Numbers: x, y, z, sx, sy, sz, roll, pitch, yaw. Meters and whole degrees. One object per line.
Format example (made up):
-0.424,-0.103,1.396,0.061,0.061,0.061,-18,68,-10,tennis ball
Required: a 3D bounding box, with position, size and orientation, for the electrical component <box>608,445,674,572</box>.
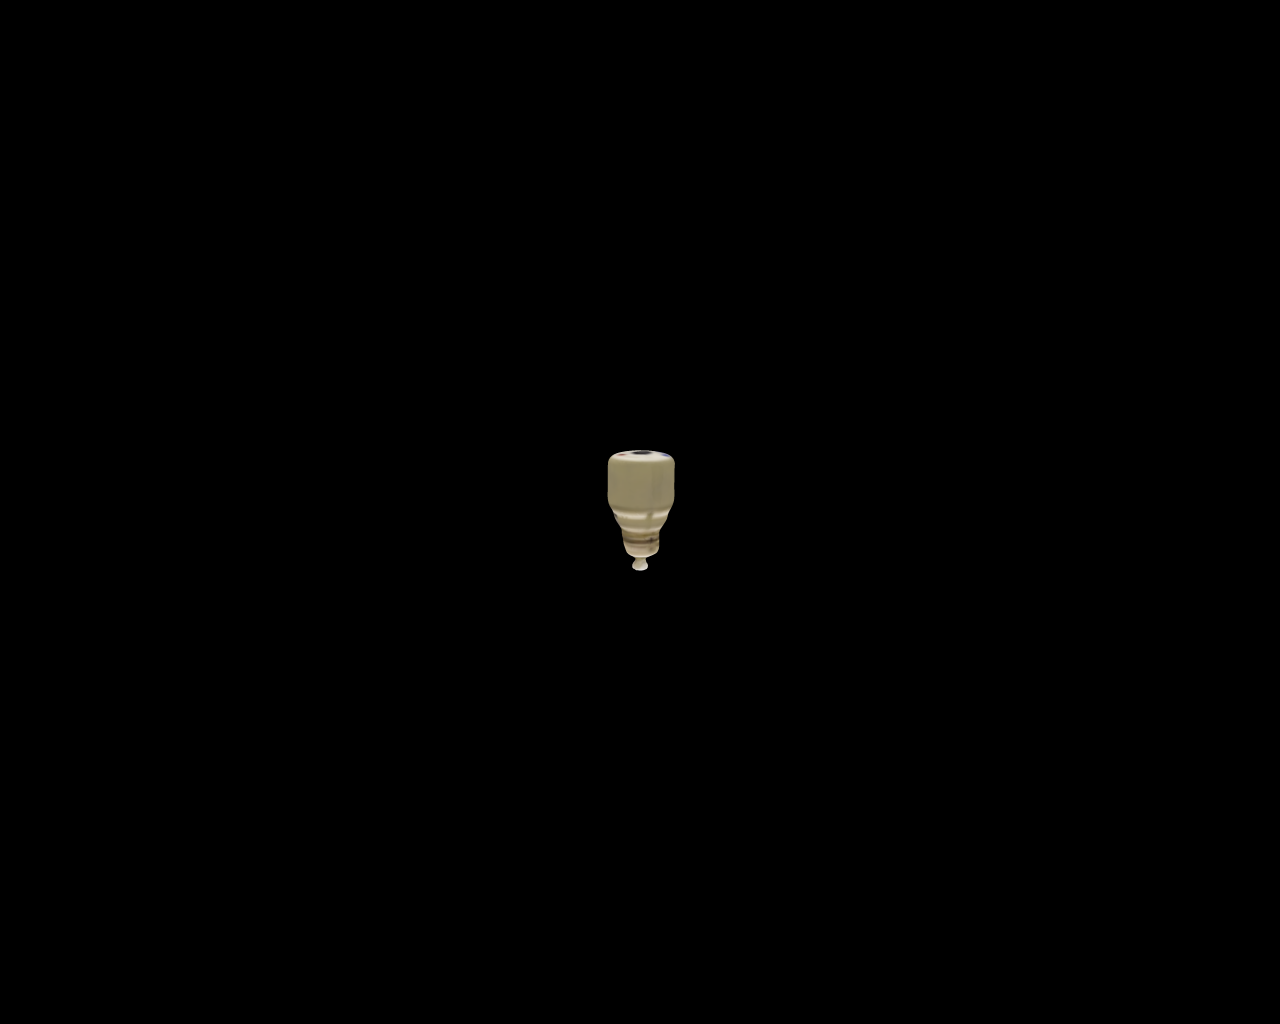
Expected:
0.001,-0.003,0.650,0.040,0.078,0.040,0,12,0,electrical component
